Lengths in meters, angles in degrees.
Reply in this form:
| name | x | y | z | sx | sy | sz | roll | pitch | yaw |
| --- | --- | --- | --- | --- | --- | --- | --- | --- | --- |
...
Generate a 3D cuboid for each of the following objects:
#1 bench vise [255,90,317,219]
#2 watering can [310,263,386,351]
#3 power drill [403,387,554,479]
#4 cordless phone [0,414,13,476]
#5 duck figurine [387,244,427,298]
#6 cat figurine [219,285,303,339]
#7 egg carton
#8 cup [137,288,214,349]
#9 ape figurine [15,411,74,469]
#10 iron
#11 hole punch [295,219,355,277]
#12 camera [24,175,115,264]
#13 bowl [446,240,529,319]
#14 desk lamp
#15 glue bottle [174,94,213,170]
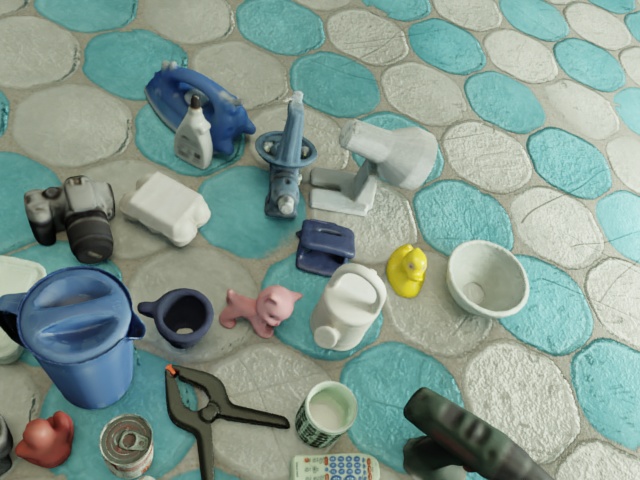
| name | x | y | z | sx | sy | sz | roll | pitch | yaw |
| --- | --- | --- | --- | --- | --- | --- | --- | --- | --- |
| bench vise | -0.049 | -0.156 | 1.079 | 0.122 | 0.219 | 0.207 | -11 | 61 | -21 |
| watering can | 0.049 | 0.110 | 0.950 | 0.101 | 0.194 | 0.173 | 16 | 55 | -5 |
| power drill | 0.212 | 0.322 | 0.849 | 0.229 | 0.208 | 0.076 | 37 | 56 | 10 |
| cordless phone | -0.473 | 0.263 | 0.713 | 0.094 | 0.185 | 0.148 | 44 | 58 | 15 |
| duck figurine | 0.173 | 0.047 | 1.091 | 0.077 | 0.086 | 0.104 | 6 | 57 | -11 |
| cat figurine | -0.098 | 0.108 | 0.957 | 0.128 | 0.117 | 0.067 | 14 | 55 | -6 |
| egg carton | -0.280 | -0.057 | 1.043 | 0.150 | 0.069 | 0.107 | 28 | 55 | 3 |
| cup | -0.232 | 0.134 | 0.918 | 0.118 | 0.095 | 0.091 | 12 | 56 | -7 |
| ape figurine | -0.381 | 0.272 | 0.789 | 0.078 | 0.092 | 0.076 | -20 | 65 | -26 |
| iron | -0.254 | -0.288 | 1.156 | 0.258 | 0.141 | 0.119 | 33 | 56 | 7 |
| hole punch | 0.010 | 0.004 | 1.071 | 0.109 | 0.091 | 0.101 | 12 | 56 | -7 |
| camera | -0.414 | -0.031 | 0.971 | 0.143 | 0.101 | 0.136 | -14 | 63 | -23 |
| bowl | 0.312 | 0.087 | 1.111 | 0.167 | 0.074 | 0.167 | 7 | 56 | -11 |
| desk lamp | 0.098 | -0.142 | 1.115 | 0.203 | 0.213 | 0.118 | 7 | 56 | -11 |
| glue bottle | -0.239 | -0.211 | 1.091 | 0.078 | 0.173 | 0.037 | 29 | 55 | 5 |
